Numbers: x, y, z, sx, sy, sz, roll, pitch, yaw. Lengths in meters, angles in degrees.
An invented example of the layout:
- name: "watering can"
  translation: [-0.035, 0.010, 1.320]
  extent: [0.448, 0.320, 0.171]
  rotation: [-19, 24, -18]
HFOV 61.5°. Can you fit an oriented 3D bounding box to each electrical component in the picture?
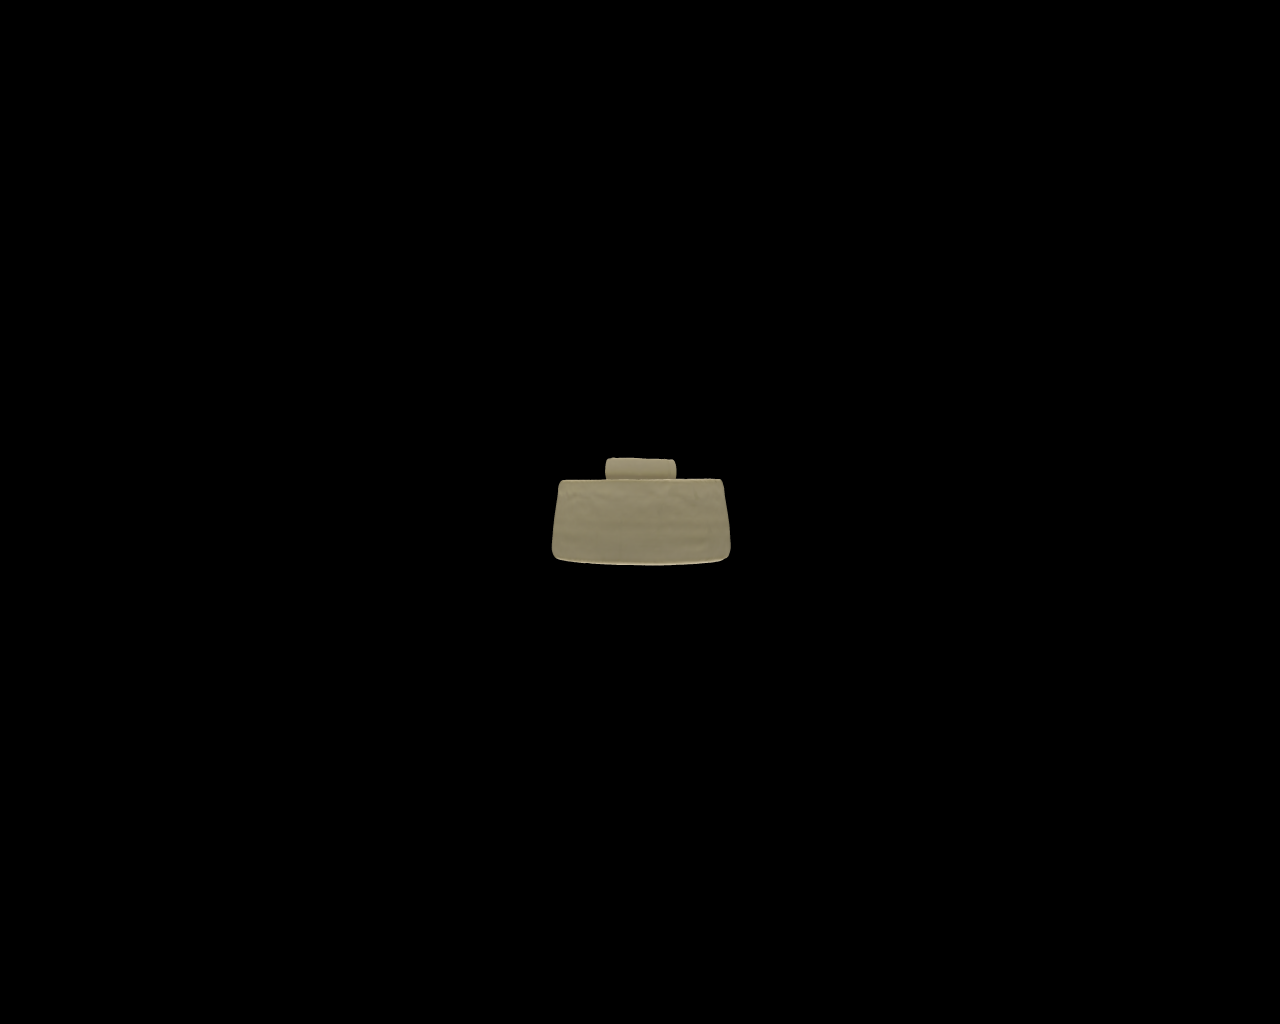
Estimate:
- name: "electrical component"
  translation: [0.001, -0.003, 0.650]
  extent: [0.108, 0.060, 0.108]
  rotation: [0, 2, 0]
